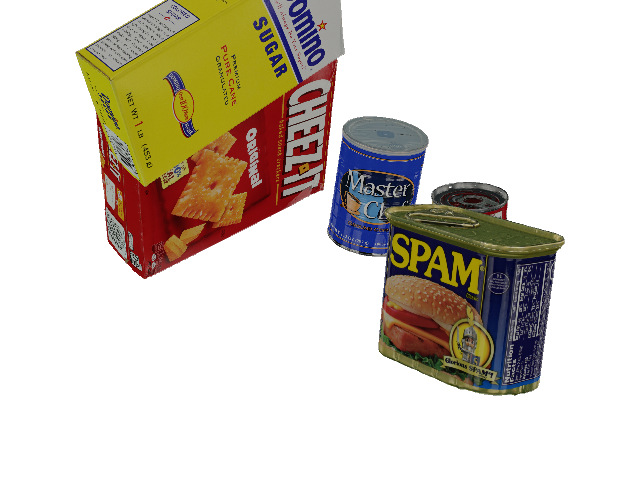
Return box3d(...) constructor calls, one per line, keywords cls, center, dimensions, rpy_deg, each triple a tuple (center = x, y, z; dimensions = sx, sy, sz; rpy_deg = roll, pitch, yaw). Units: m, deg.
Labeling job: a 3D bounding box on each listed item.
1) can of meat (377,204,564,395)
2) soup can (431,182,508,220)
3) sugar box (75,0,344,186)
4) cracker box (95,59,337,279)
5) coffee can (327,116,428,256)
box3d(cls="can of meat", center=(0.079, 0.031, 0.589), dimensions=(0.057, 0.084, 0.102), rpy_deg=(-6, 17, -39))
box3d(cls="soup can", center=(0.133, 0.007, 0.960), dimensions=(0.068, 0.102, 0.068), rpy_deg=(-2, 23, 1))
box3d(cls="sugar box", center=(-0.063, -0.120, 0.684), dimensions=(0.176, 0.093, 0.048), rpy_deg=(-35, 55, -20))
box3d(cls="cracker box", center=(-0.089, -0.078, 0.959), dimensions=(0.213, 0.164, 0.072), rpy_deg=(-28, 55, -28))
box3d(cls="coffee can", center=(0.068, -0.066, 1.290), dimensions=(0.102, 0.140, 0.103), rpy_deg=(7, 28, -4))
